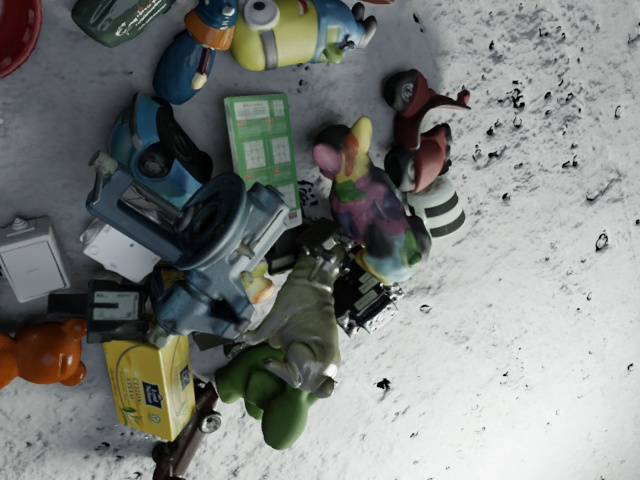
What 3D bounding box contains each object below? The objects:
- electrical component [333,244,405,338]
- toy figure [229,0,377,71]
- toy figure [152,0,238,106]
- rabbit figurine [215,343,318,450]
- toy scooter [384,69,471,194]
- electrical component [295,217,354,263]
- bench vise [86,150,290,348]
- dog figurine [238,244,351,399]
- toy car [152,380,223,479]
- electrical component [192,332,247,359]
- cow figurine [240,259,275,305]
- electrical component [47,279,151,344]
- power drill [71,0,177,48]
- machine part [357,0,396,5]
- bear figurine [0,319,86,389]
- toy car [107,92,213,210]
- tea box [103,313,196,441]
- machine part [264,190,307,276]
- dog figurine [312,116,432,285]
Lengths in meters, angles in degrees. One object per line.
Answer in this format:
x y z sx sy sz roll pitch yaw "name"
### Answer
0.061 0.084 0.841 0.115 0.134 0.058 -39 128 -1 "electrical component"
-0.024 -0.250 0.651 0.180 0.082 0.089 -8 117 -25 "toy figure"
-0.136 -0.223 0.603 0.064 0.058 0.154 38 120 -11 "toy figure"
-0.061 0.249 0.849 0.159 0.170 0.121 -36 127 -3 "rabbit figurine"
0.164 -0.162 0.796 0.135 0.075 0.183 -15 117 -20 "toy scooter"
-0.002 -0.002 0.739 0.063 0.094 0.021 -38 136 -27 "electrical component"
-0.153 0.001 0.576 0.223 0.129 0.240 -45 127 8 "bench vise"
0.001 0.100 0.753 0.190 0.172 0.121 -54 159 4 "dog figurine"
-0.218 0.316 0.858 0.053 0.089 0.202 16 110 -36 "toy car"
-0.152 0.139 0.811 0.078 0.045 0.102 -16 139 -17 "electrical component"
-0.124 0.026 0.756 0.068 0.098 0.167 -37 145 -10 "cow figurine"
-0.275 0.091 0.674 0.119 0.075 0.047 -1 154 -23 "electrical component"
-0.203 -0.327 0.529 0.232 0.086 0.207 -49 134 8 "power drill"
0.068 -0.359 0.560 0.087 0.202 0.201 22 104 -36 "machine part"
-0.402 0.134 0.672 0.196 0.132 0.120 -11 124 -42 "bear figurine"
-0.201 -0.089 0.649 0.103 0.109 0.161 -20 143 13 "toy car"
-0.241 0.193 0.768 0.098 0.068 0.169 10 118 19 "tea box"
-0.048 -0.010 0.796 0.084 0.039 0.138 -9 121 -17 "machine part"
0.065 -0.061 0.744 0.108 0.192 0.219 -32 140 -4 "dog figurine"
